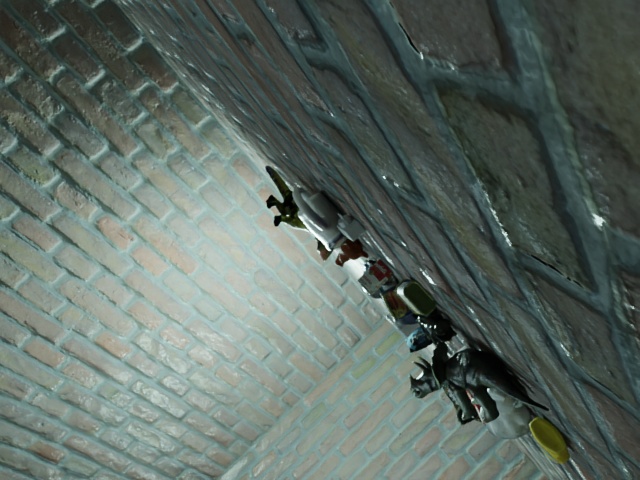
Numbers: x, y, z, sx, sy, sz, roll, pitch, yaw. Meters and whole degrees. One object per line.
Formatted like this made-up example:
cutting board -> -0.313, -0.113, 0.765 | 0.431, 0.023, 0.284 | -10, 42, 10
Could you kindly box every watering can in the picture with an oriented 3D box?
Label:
watering can -> 0.005, -0.081, 1.608 | 0.224, 0.103, 0.350 | 48, -170, -4

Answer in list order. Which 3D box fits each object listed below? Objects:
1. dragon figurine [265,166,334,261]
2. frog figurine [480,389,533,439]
dragon figurine -> -0.053, -0.098, 1.805 | 0.240, 0.120, 0.419 | 24, -147, -41
frog figurine -> 0.523, 0.485, 1.449 | 0.137, 0.125, 0.156 | 7, 144, 28
